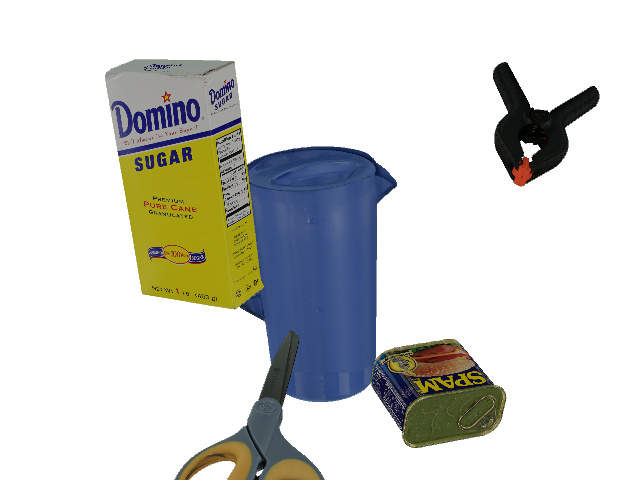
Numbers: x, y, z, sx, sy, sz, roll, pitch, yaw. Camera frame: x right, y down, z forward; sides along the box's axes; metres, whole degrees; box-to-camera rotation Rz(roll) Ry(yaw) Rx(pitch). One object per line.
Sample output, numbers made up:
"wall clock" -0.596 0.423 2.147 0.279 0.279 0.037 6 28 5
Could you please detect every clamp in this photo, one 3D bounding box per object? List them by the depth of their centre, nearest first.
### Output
"clamp" 0.226 -0.131 1.164 0.120 0.039 0.171 20 49 17

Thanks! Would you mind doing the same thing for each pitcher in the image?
"pitcher" -0.014 0.035 1.072 0.144 0.243 0.149 -21 28 -36

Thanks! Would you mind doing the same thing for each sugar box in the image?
"sugar box" -0.099 -0.042 0.781 0.093 0.176 0.048 6 26 31

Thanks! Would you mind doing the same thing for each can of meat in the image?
"can of meat" 0.107 0.139 0.994 0.102 0.057 0.084 -6 31 -21

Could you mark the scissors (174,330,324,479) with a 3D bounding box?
"scissors" -0.018 0.115 0.645 0.096 0.016 0.201 15 30 20
